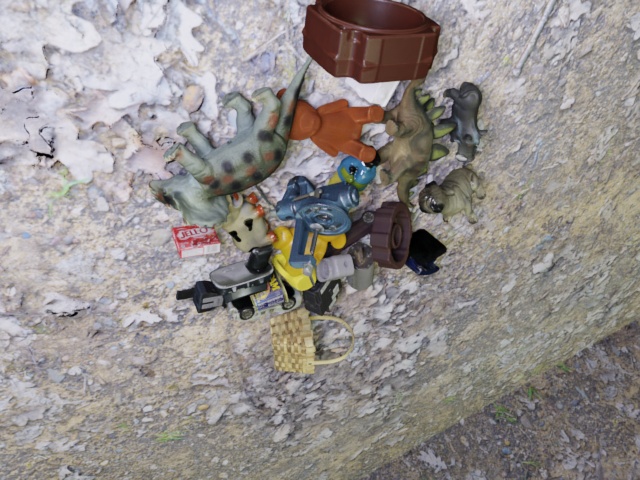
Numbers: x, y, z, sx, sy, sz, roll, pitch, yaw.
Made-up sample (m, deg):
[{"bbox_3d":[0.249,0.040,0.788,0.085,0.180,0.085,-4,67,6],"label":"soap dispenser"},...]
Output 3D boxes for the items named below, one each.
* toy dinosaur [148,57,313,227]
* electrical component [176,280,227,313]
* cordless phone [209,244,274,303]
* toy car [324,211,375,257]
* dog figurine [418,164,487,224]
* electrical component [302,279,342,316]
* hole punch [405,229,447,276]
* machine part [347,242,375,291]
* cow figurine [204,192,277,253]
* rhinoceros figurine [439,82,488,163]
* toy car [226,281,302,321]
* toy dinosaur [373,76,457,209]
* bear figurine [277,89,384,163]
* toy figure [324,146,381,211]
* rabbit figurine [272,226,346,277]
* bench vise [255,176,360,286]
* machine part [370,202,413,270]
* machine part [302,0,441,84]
[{"bbox_3d":[-0.146,-0.159,0.998,0.405,0.131,0.192,-29,129,4],"label":"toy dinosaur"},{"bbox_3d":[-0.285,0.136,1.306,0.119,0.048,0.074,-5,133,-32],"label":"electrical component"},{"bbox_3d":[-0.173,0.066,1.223,0.147,0.089,0.184,-16,163,-19],"label":"cordless phone"},{"bbox_3d":[0.070,-0.009,1.381,0.202,0.053,0.089,-33,161,3],"label":"toy car"},{"bbox_3d":[0.326,-0.132,1.351,0.121,0.172,0.190,-7,161,37],"label":"dog figurine"},{"bbox_3d":[0.005,0.134,1.443,0.115,0.058,0.134,-51,149,-30],"label":"electrical component"},{"bbox_3d":[0.278,0.046,1.518,0.116,0.142,0.092,-25,146,-26],"label":"hole punch"},{"bbox_3d":[0.108,0.074,1.437,0.079,0.079,0.243,-26,156,-7],"label":"machine part"},{"bbox_3d":[-0.181,-0.043,1.163,0.127,0.086,0.194,-31,143,-7],"label":"cow figurine"},{"bbox_3d":[0.336,-0.269,1.234,0.073,0.112,0.190,-27,134,-21],"label":"rhinoceros figurine"},{"bbox_3d":[-0.146,0.160,1.398,0.202,0.074,0.056,-11,136,-23],"label":"toy car"},{"bbox_3d":[0.205,-0.201,1.232,0.198,0.105,0.470,-23,151,-17],"label":"toy dinosaur"},{"bbox_3d":[0.010,-0.228,1.062,0.196,0.132,0.120,4,103,-41],"label":"bear figurine"},{"bbox_3d":[0.068,-0.131,1.200,0.082,0.089,0.180,5,149,-33],"label":"toy figure"},{"bbox_3d":[-0.003,-0.004,1.265,0.173,0.122,0.162,-39,161,34],"label":"rabbit figurine"},{"bbox_3d":[-0.028,-0.032,1.134,0.224,0.240,0.128,-2,148,20],"label":"bench vise"},{"bbox_3d":[0.180,-0.013,1.360,0.179,0.056,0.179,-22,116,-58],"label":"machine part"},{"bbox_3d":[0.086,-0.349,0.920,0.201,0.202,0.087,-12,134,-23],"label":"machine part"}]
